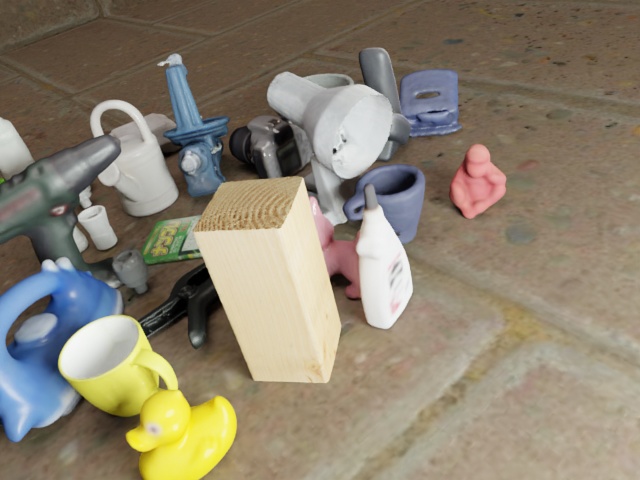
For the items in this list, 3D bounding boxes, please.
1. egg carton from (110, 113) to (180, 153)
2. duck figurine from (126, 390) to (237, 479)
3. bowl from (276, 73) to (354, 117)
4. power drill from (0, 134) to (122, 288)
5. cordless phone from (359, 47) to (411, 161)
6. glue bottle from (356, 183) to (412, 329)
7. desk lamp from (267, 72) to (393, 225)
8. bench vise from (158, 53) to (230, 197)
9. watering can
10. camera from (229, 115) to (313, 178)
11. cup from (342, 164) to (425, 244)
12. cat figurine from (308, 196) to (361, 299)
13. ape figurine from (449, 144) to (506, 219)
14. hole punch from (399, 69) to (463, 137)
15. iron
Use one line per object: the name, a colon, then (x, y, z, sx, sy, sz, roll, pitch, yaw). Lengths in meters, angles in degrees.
egg carton: (-0.364, -0.205, 1.184, 0.150, 0.069, 0.107, -29, 37, -20)
duck figurine: (-0.136, 0.179, 0.553, 0.105, 0.086, 0.077, -31, 38, -22)
bowl: (-0.009, -0.265, 1.134, 0.167, 0.075, 0.167, -10, 35, 7)
power drill: (-0.353, -0.019, 0.799, 0.230, 0.209, 0.075, -25, 36, -15)
cordless phone: (0.070, -0.234, 0.966, 0.147, 0.185, 0.094, 3, 39, 24)
glue bottle: (0.066, 0.013, 0.633, 0.037, 0.173, 0.078, 8, 41, 29)
desk lamp: (0.007, -0.129, 0.817, 0.118, 0.214, 0.202, -37, 41, -29)
bench vise: (-0.211, -0.200, 0.990, 0.121, 0.220, 0.206, -23, 36, -12)
watering can: (-0.320, -0.142, 0.970, 0.101, 0.194, 0.172, -20, 35, -7)
camera: (-0.089, -0.180, 1.022, 0.136, 0.101, 0.143, 19, 47, 38)
cup: (0.088, -0.035, 0.761, 0.118, 0.095, 0.091, -28, 37, -18)
cat figurine: (0.007, 0.003, 0.718, 0.127, 0.118, 0.067, 9, 41, 30)
ape figurine: (0.216, -0.088, 0.791, 0.077, 0.092, 0.076, -3, 36, 16)
hole punch: (0.195, -0.244, 1.017, 0.108, 0.091, 0.101, -3, 37, 17)
iron: (-0.333, 0.102, 0.682, 0.118, 0.142, 0.258, -2, 37, 18)
